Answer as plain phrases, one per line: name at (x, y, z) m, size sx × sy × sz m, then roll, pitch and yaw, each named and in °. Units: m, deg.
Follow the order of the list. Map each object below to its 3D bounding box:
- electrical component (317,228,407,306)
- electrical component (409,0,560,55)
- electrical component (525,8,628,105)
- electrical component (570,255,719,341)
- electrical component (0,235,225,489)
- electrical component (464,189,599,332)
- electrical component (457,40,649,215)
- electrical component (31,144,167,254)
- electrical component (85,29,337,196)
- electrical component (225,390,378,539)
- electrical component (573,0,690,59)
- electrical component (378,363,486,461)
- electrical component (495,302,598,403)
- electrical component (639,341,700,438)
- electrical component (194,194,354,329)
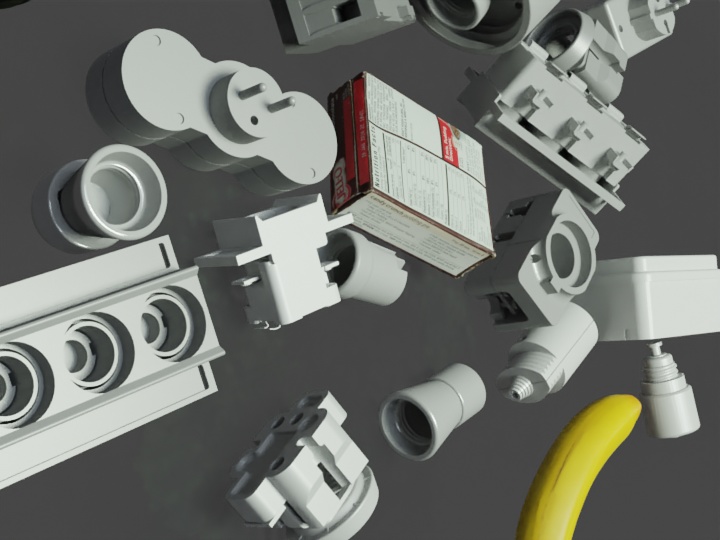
electrical component at (0.000, 0.000, 0.631) m, size 0.046 × 0.040 × 0.040 m, roll 18°, pitch 70°, yaw -45°
electrical component at (0.073, -0.188, 0.689) m, size 0.108 × 0.108 × 0.060 m, roll 50°, pitch 59°, yaw -25°
electrical component at (0.157, -0.154, 0.791) m, size 0.057 × 0.058 × 0.078 m, roll 37°, pitch 59°, yaw -36°
electrical component at (0.209, 0.021, 0.794) m, size 0.113 × 0.078 × 0.057 m, roll -2°, pitch 86°, yaw -43°
electrical component at (-0.132, 0.039, 0.485) m, size 0.121 × 0.063 × 0.078 m, roll -22°, pitch 97°, yaw -43°
electrical component at (0.122, -0.007, 0.733) m, size 0.050 × 0.056 × 0.089 m, roll 50°, pitch 53°, yaw -24°
electrical component at (0.136, -0.100, 0.741) m, size 0.121 × 0.063 × 0.078 m, roll 31°, pitch 21°, yaw -28°
electrical component at (-0.125, -0.032, 0.510) m, size 0.045 × 0.055 × 0.045 m, roll 9°, pitch 76°, yaw -41°
electrical component at (-0.065, -0.083, 0.562) m, size 0.138 × 0.074 × 0.052 m, roll 19°, pitch 70°, yaw -39°
electrical component at (-0.027, 0.112, 0.574) m, size 0.057 × 0.058 × 0.078 m, roll 53°, pitch 52°, yaw -19°
electrical component at (0.221, -0.198, 0.845) m, size 0.083 × 0.076 × 0.047 m, roll -32°, pitch 104°, yaw -41°
electrical component at (0.047, 0.083, 0.659) m, size 0.065 × 0.044 × 0.044 m, roll -26°, pitch 100°, yaw -47°
electrical component at (0.125, 0.061, 0.732) m, size 0.081 × 0.043 × 0.043 m, roll -43°, pitch 111°, yaw -39°
electrical component at (0.236, 0.094, 0.830) m, size 0.040 × 0.040 × 0.078 m, roll -15°, pitch 93°, yaw -43°
electrical component at (-0.043, -0.004, 0.587) m, size 0.081 × 0.042 × 0.063 m, roll -22°, pitch 102°, yaw -38°
